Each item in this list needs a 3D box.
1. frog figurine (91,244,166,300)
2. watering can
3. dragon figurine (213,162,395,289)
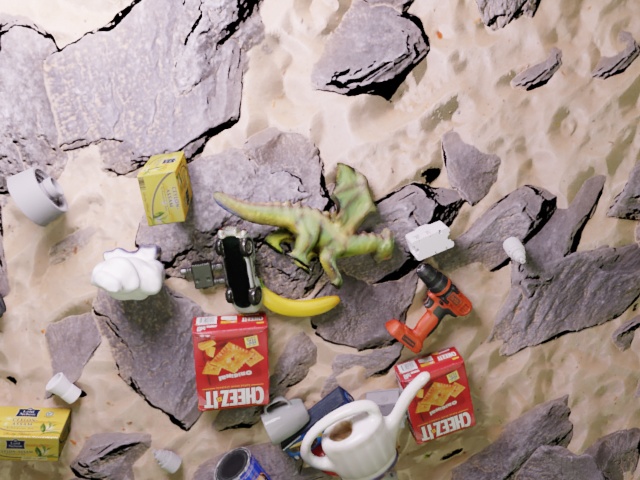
[{"bbox_3d":[-0.380,0.079,1.015,0.137,0.162,0.121,12,109,-14],"label":"frog figurine"},{"bbox_3d":[0.128,0.454,1.207,0.348,0.106,0.220,-25,116,-4],"label":"watering can"},{"bbox_3d":[0.003,-0.055,1.090,0.406,0.123,0.244,39,82,-22],"label":"dragon figurine"}]
